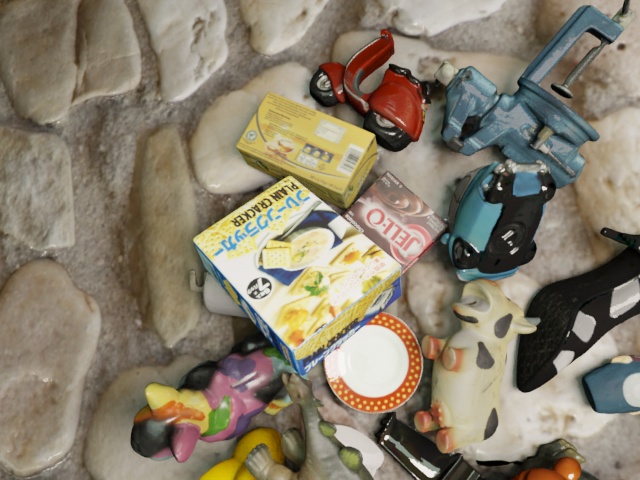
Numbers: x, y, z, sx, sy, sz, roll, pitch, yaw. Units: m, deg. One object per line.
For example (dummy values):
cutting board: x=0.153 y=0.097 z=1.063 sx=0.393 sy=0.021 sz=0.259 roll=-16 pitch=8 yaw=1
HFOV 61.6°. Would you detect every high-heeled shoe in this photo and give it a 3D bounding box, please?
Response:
high-heeled shoe: x=0.344 y=0.092 z=0.642 sx=0.145 sy=0.086 sz=0.248 roll=22 pitch=105 yaw=-14

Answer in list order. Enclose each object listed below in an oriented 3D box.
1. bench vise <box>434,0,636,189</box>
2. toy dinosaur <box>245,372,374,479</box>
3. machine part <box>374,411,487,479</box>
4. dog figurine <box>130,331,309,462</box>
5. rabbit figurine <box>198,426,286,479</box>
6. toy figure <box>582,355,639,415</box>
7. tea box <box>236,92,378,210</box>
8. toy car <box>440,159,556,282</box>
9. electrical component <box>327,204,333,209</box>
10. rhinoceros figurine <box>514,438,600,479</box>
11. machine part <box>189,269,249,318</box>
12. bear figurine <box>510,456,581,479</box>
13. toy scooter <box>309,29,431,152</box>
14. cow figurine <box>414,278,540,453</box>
bench vise: x=0.266 y=-0.188 z=0.655 sx=0.224 sy=0.129 sz=0.240 roll=42 pitch=110 yaw=8
toy dinosaur: x=0.036 y=0.353 z=0.556 sx=0.199 sy=0.105 sz=0.470 roll=-4 pitch=103 yaw=42
machine part: x=0.128 y=0.273 z=0.665 sx=0.139 sy=0.039 sz=0.084 roll=41 pitch=97 yaw=14
dog figurine: x=-0.119 y=0.187 z=0.645 sx=0.191 sy=0.219 sz=0.108 roll=-30 pitch=79 yaw=8
rabbit figurine: x=-0.090 y=0.318 z=0.665 sx=0.122 sy=0.162 sz=0.173 roll=-4 pitch=62 yaw=25
toy figure: x=0.386 y=0.159 z=0.614 sx=0.155 sy=0.058 sz=0.064 roll=-17 pitch=116 yaw=8
tea box: x=-0.017 y=-0.123 z=0.743 sx=0.170 sy=0.068 sz=0.098 roll=27 pitch=80 yaw=17
toy car: x=0.204 y=-0.034 z=0.651 sx=0.109 sy=0.161 sz=0.103 roll=-5 pitch=33 yaw=-20
electrical component: x=-0.002 y=-0.002 z=0.748 sx=0.063 sy=0.021 sz=0.094 roll=-5 pitch=80 yaw=13
rhinoceros figurine: x=0.311 y=0.313 z=0.596 sx=0.190 sy=0.073 sz=0.112 roll=41 pitch=91 yaw=16
machine part: x=-0.065 y=0.071 z=0.723 sx=0.243 sy=0.079 sz=0.079 roll=5 pitch=82 yaw=13
bear figurine: x=0.202 y=0.319 z=0.562 sx=0.196 sy=0.120 sz=0.132 roll=-35 pitch=84 yaw=28
toy scooter: x=0.084 y=-0.214 z=0.737 sx=0.184 sy=0.075 sz=0.135 roll=39 pitch=91 yaw=21
cow figurine: x=0.188 y=0.143 z=0.639 sx=0.127 sy=0.086 sz=0.194 roll=3 pitch=95 yaw=-26
